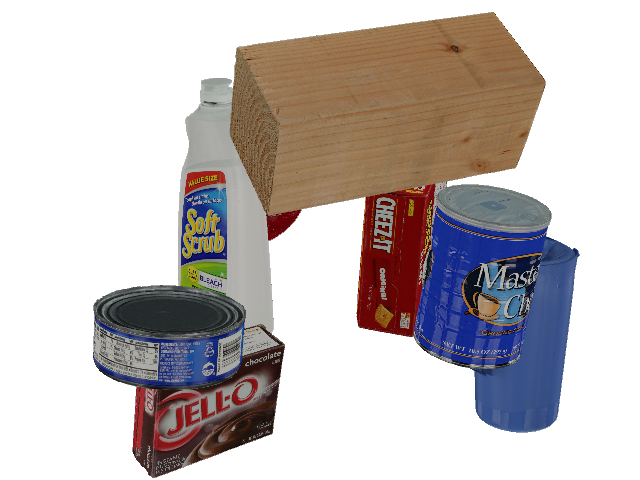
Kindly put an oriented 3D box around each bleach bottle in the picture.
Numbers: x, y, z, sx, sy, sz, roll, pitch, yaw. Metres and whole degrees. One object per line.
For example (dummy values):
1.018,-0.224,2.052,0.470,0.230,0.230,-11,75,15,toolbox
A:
-0.096,-0.028,1.003,0.103,0.251,0.067,18,29,39,bleach bottle

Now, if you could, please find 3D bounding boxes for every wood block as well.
0.046,-0.096,0.786,0.205,0.091,0.090,-11,-39,-19,wood block

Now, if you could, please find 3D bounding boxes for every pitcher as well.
0.248,0.120,1.373,0.149,0.243,0.144,5,18,17,pitcher

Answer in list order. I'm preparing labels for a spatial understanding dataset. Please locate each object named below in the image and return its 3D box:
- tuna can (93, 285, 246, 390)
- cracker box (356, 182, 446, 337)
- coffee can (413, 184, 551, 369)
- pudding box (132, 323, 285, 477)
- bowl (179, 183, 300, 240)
-0.086,0.054,0.605,0.086,0.034,0.086,5,14,-1,tuna can
0.095,-0.013,1.206,0.072,0.164,0.213,7,22,11,cracker box
0.146,0.031,0.975,0.103,0.140,0.103,6,22,-3,coffee can
-0.085,0.120,0.812,0.113,0.090,0.039,-16,39,-36,pudding box
-0.093,-0.039,1.317,0.162,0.055,0.162,4,25,-2,bowl
